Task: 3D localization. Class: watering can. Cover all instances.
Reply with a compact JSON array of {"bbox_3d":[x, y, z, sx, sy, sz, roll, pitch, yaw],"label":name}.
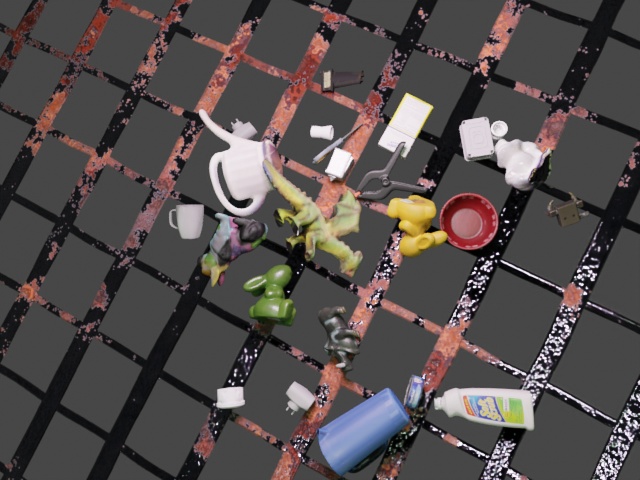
[{"bbox_3d":[-0.235,-0.247,1.558,0.224,0.105,0.346,-14,96,8],"label":"watering can"}]

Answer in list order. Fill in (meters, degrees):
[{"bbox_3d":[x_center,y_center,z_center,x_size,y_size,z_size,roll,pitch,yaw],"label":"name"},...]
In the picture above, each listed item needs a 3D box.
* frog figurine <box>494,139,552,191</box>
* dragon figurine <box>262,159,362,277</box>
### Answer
[{"bbox_3d":[0.564,-0.216,1.460,0.161,0.122,0.137,31,99,47],"label":"frog figurine"},{"bbox_3d":[0.005,-0.076,1.507,0.244,0.121,0.411,-19,87,-24],"label":"dragon figurine"}]
